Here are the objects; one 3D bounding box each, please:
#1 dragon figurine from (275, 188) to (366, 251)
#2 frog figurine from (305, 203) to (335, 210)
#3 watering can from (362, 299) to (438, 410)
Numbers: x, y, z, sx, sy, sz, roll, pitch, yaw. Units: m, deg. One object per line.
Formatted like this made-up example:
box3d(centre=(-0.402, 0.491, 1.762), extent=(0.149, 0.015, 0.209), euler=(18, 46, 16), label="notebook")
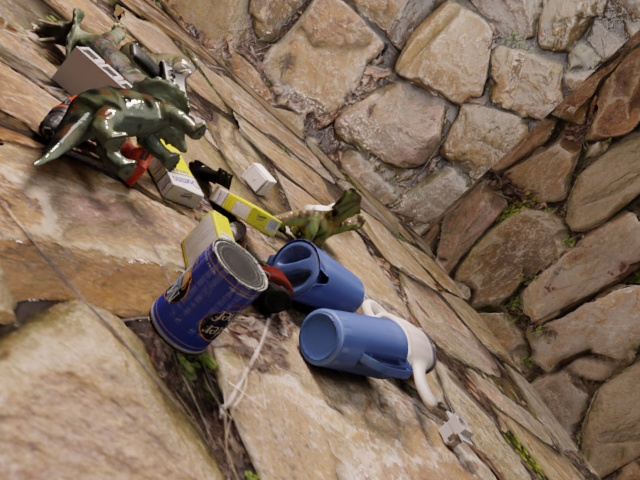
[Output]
box3d(centre=(0.004, -0.073, 1.448), extent=(0.124, 0.241, 0.406), euler=(58, 16, 27), label="dragon figurine")
box3d(centre=(0.016, -0.080, 1.643), extent=(0.124, 0.158, 0.136), euler=(51, 14, 27), label="frog figurine")
box3d(centre=(0.222, 0.289, 1.297), extent=(0.222, 0.103, 0.355), euler=(31, 19, -46), label="watering can")
